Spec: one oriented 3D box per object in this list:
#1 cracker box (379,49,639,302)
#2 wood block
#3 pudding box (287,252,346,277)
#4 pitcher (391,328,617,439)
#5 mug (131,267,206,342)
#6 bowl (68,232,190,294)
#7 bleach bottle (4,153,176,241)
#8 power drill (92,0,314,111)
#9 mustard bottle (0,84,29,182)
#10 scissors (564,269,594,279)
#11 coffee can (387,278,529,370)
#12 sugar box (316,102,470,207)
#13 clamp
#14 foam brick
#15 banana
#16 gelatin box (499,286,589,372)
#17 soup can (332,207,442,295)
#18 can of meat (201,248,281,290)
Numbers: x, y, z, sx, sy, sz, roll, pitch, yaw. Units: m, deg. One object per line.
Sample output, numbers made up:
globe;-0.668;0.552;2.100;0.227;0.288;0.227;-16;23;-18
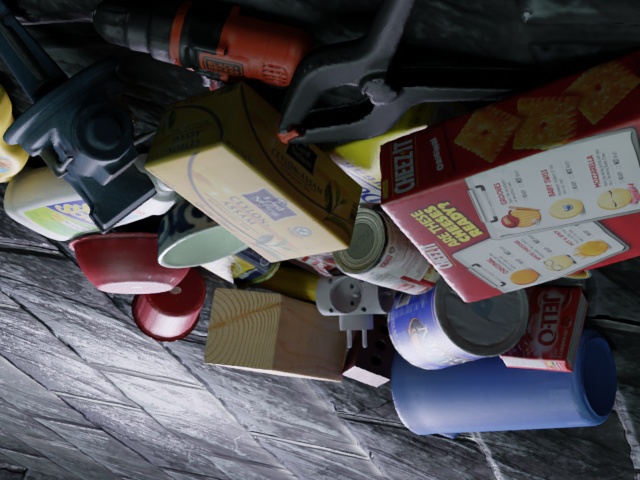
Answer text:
cracker box;0.177;-0.042;0.833;0.214;0.072;0.164;-18;140;25
wood block;-0.047;0.119;1.302;0.091;0.090;0.205;4;171;25
pudding box;-0.008;0.001;1.163;0.113;0.039;0.090;27;155;-19
pitcher;0.209;0.153;1.242;0.243;0.145;0.149;-8;157;39
mug;-0.203;0.068;1.403;0.117;0.093;0.082;53;151;10
bowl;-0.224;0.032;1.295;0.162;0.055;0.162;-2;169;-1
bleach bottle;-0.242;-0.056;1.183;0.251;0.068;0.102;-10;146;44
power drill;-0.095;-0.132;0.921;0.184;0.057;0.188;15;156;9
mustard bottle;-0.363;-0.115;1.149;0.096;0.058;0.192;16;156;8
scissors;0.175;-0.004;1.050;0.202;0.016;0.096;17;154;4
coffee can;0.143;0.079;1.125;0.102;0.102;0.140;23;162;-11
sugar box;0.065;-0.077;0.940;0.093;0.048;0.177;33;151;-31
clamp;0.044;-0.132;0.802;0.210;0.036;0.164;-18;137;28
foam brick;0.068;0.140;1.356;0.053;0.078;0.051;22;155;-11
banana;0.012;0.053;1.255;0.198;0.037;0.069;4;161;33
gelatin box;0.235;0.091;1.119;0.073;0.089;0.030;1;148;34
soup can;0.067;0.011;1.033;0.069;0.068;0.102;-4;165;41
can of meat;-0.100;0.009;1.224;0.083;0.057;0.102;30;153;-21
